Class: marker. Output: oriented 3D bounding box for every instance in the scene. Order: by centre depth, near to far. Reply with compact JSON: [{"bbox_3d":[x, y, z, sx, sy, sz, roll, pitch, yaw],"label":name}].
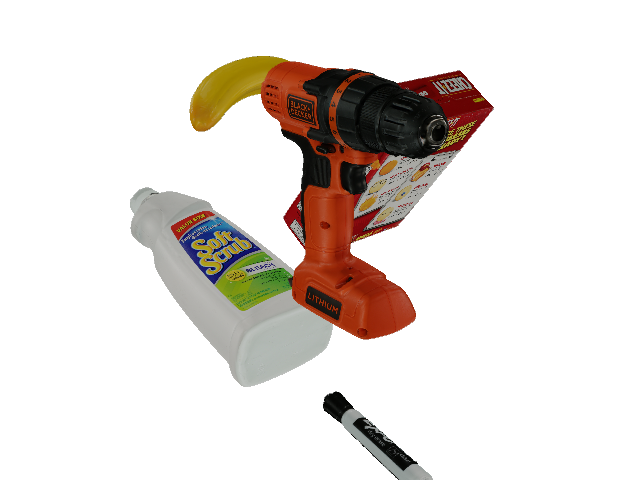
[{"bbox_3d":[0.040,0.152,0.815,0.020,0.020,0.121,0,25,-39],"label":"marker"}]

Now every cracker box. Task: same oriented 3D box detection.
[{"bbox_3d":[0.072,-0.087,1.204,0.163,0.072,0.214,-20,-26,-45],"label":"cracker box"}]

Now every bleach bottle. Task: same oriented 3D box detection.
[{"bbox_3d":[-0.101,0.024,0.944,0.102,0.068,0.251,-20,41,-33],"label":"bleach bottle"}]

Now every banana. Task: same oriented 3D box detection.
[{"bbox_3d":[-0.069,-0.149,1.046,0.070,0.037,0.197,43,37,22],"label":"banana"}]

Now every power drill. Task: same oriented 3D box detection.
[{"bbox_3d":[0.027,-0.029,0.759,0.057,0.188,0.185,-16,25,-29],"label":"power drill"}]
